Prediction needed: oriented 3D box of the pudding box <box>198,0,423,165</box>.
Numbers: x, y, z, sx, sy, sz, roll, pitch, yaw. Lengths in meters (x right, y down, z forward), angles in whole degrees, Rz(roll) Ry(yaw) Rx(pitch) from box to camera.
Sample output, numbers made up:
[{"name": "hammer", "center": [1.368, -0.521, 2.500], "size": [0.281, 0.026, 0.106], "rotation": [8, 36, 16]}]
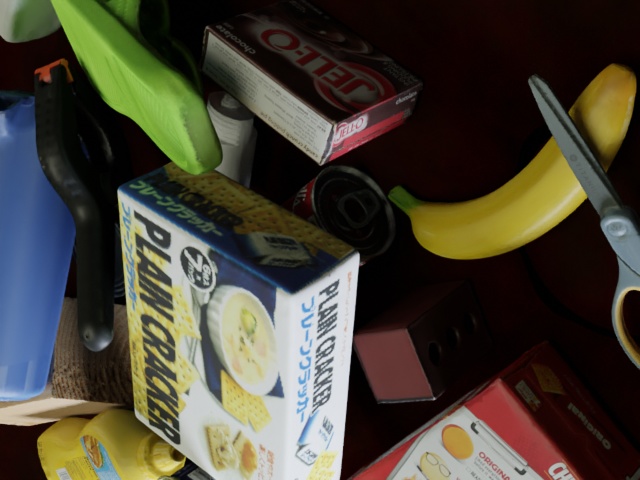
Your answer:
[{"name": "pudding box", "center": [-0.006, -0.103, 0.670], "size": [0.114, 0.089, 0.039], "rotation": [37, 132, 23]}]

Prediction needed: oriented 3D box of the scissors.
[{"name": "scissors", "center": [0.183, -0.004, 0.576], "size": [0.096, 0.016, 0.201], "rotation": [-3, 121, 35]}]

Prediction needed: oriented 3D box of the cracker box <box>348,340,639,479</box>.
[{"name": "cracker box", "center": [0.122, 0.188, 0.717], "size": [0.164, 0.071, 0.214], "rotation": [52, 134, 8]}]

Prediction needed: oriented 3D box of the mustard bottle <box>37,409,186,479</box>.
[{"name": "mustard bottle", "center": [-0.173, 0.194, 0.934], "size": [0.192, 0.058, 0.096], "rotation": [-21, 103, 49]}]

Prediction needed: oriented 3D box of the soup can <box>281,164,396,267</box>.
[{"name": "soup can", "center": [-0.005, 0.001, 0.738], "size": [0.102, 0.068, 0.068], "rotation": [-36, 85, 46]}]

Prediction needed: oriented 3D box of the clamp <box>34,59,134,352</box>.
[{"name": "clamp", "center": [-0.165, -0.028, 0.791], "size": [0.036, 0.164, 0.210], "rotation": [-17, 106, 22]}]

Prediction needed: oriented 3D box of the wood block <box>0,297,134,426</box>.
[{"name": "wood block", "center": [-0.257, 0.117, 0.989], "size": [0.207, 0.090, 0.090], "rotation": [-17, 68, 46]}]

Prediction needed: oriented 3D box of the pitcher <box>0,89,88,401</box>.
[{"name": "pitcher", "center": [-0.260, 0.001, 0.866], "size": [0.145, 0.149, 0.243], "rotation": [6, 88, 37]}]

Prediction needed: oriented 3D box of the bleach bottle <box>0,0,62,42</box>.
[{"name": "bleach bottle", "center": [-0.291, -0.278, 0.858], "size": [0.251, 0.067, 0.103], "rotation": [49, 134, 15]}]

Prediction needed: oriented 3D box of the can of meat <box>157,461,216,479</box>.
[{"name": "can of meat", "center": [-0.077, 0.205, 0.813], "size": [0.058, 0.083, 0.102], "rotation": [27, 127, 30]}]

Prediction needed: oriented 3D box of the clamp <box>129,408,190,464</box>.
[{"name": "clamp", "center": [-0.159, 0.205, 1.003], "size": [0.120, 0.039, 0.172], "rotation": [55, 139, 11]}]

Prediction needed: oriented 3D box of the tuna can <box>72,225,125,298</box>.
[{"name": "tuna can", "center": [-0.177, 0.004, 0.918], "size": [0.086, 0.033, 0.086], "rotation": [20, 123, 34]}]

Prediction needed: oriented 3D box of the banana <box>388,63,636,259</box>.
[{"name": "banana", "center": [0.115, -0.032, 0.634], "size": [0.198, 0.037, 0.069], "rotation": [-29, 92, 46]}]

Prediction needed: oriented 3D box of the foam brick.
[{"name": "foam brick", "center": [0.068, 0.066, 0.699], "size": [0.051, 0.078, 0.053], "rotation": [-14, 103, 44]}]
